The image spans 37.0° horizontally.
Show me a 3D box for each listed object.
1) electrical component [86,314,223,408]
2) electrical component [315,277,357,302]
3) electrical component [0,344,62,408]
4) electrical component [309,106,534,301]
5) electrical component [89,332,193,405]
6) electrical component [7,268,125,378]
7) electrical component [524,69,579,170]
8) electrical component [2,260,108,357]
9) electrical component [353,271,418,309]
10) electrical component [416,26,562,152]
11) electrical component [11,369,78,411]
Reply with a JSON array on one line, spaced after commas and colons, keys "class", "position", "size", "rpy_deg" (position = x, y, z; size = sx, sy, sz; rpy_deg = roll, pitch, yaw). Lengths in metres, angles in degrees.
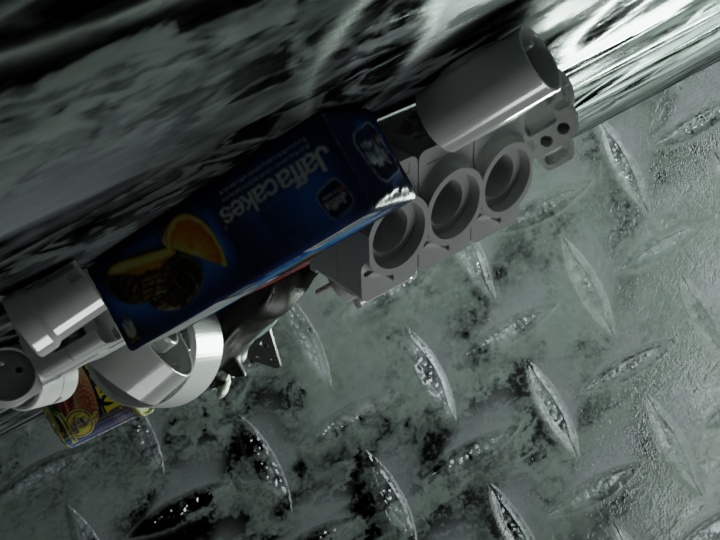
[{"class": "electrical component", "position": [-0.174, 0.062, 0.882], "size": [0.108, 0.108, 0.060], "rpy_deg": [-28, 173, 11]}, {"class": "electrical component", "position": [0.000, 0.000, 0.847], "size": [0.079, 0.043, 0.077], "rpy_deg": [-28, 179, 25]}, {"class": "electrical component", "position": [-0.268, 0.079, 0.871], "size": [0.079, 0.043, 0.077], "rpy_deg": [-28, 179, -21]}, {"class": "electrical component", "position": [0.041, -0.053, 0.713], "size": [0.150, 0.089, 0.062], "rpy_deg": [-27, -139, -33]}, {"class": "electrical component", "position": [-0.173, 0.055, 0.800], "size": [0.064, 0.099, 0.099], "rpy_deg": [-35, 178, 6]}, {"class": "electrical component", "position": [-0.178, 0.032, 0.688], "size": [0.056, 0.050, 0.089], "rpy_deg": [-29, 178, 13]}, {"class": "electrical component", "position": [0.128, -0.119, 0.788], "size": [0.058, 0.078, 0.057], "rpy_deg": [-29, -160, 24]}, {"class": "electrical component", "position": [-0.173, 0.021, 0.613], "size": [0.046, 0.040, 0.040], "rpy_deg": [-34, 180, -11]}, {"class": "electrical component", "position": [-0.001, -0.026, 0.988], "size": [0.060, 0.105, 0.186], "rpy_deg": [-28, 179, -1]}, {"class": "electrical component", "position": [0.085, -0.112, 0.658], "size": [0.077, 0.044, 0.079], "rpy_deg": [-29, 179, 32]}, {"class": "electrical component", "position": [-0.283, 0.094, 0.939], "size": [0.055, 0.055, 0.047], "rpy_deg": [-28, 175, 23]}]
